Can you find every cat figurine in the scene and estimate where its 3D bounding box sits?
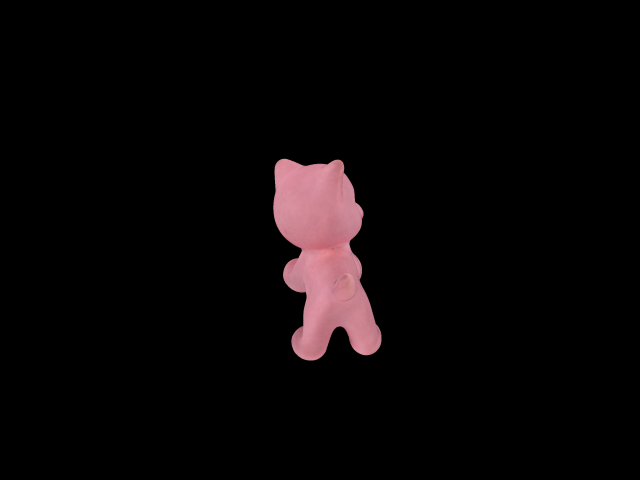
[{"bbox_3d":[0.004,0.001,0.400,0.067,0.118,0.127,-9,46,-8],"label":"cat figurine"}]
